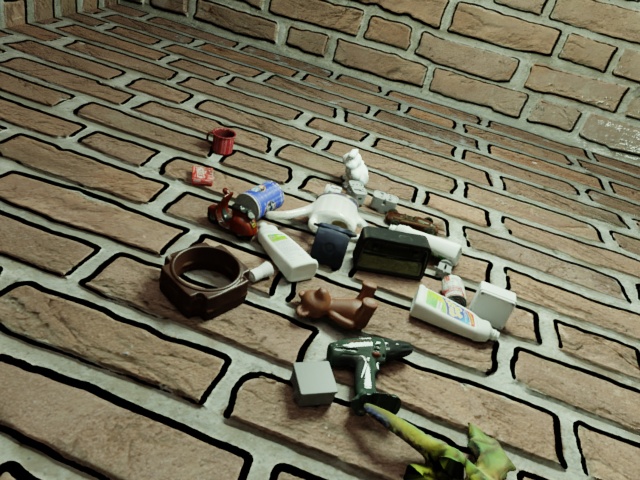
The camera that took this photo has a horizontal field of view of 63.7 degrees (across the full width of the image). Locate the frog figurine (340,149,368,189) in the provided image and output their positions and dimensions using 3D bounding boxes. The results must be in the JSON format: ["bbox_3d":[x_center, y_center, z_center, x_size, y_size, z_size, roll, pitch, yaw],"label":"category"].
[{"bbox_3d":[0.143,-0.286,2.027,0.123,0.156,0.140,20,34,5],"label":"frog figurine"}]

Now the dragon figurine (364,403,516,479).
[{"bbox_3d":[0.300,0.463,1.091,0.243,0.120,0.416,1,34,-51],"label":"dragon figurine"}]

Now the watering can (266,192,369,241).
[{"bbox_3d":[0.005,-0.087,1.734,0.348,0.102,0.229,15,32,0],"label":"watering can"}]
